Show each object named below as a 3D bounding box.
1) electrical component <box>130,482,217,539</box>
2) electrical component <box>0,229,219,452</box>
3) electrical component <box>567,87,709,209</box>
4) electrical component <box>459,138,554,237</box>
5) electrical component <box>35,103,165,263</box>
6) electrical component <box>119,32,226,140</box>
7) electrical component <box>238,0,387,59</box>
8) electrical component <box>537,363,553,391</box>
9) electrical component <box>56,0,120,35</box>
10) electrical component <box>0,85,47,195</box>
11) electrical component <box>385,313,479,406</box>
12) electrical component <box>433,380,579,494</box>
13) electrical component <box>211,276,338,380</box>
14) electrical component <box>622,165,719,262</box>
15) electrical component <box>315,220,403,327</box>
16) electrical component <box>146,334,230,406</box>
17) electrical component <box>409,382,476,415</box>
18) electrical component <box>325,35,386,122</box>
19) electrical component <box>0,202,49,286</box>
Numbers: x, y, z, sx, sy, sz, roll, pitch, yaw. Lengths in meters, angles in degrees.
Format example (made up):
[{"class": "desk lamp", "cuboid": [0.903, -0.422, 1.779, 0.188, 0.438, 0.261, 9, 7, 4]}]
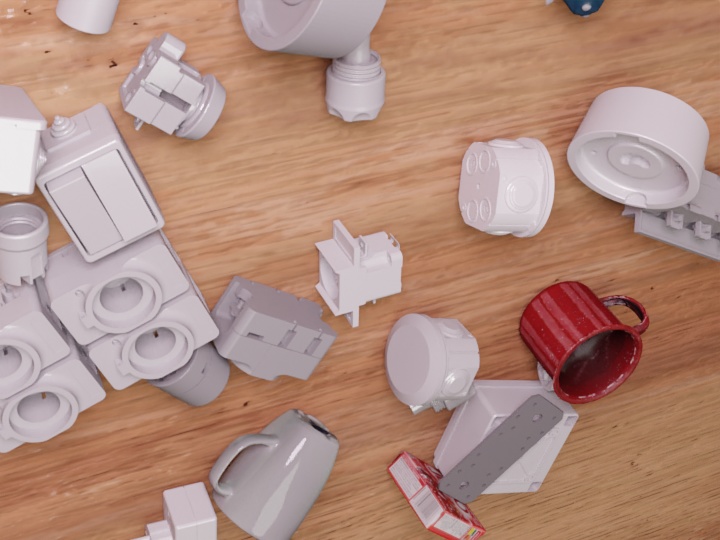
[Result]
[{"class": "electrical component", "cuboid": [-0.172, 0.244, 0.974, 0.076, 0.047, 0.083, -10, 129, -21]}, {"class": "electrical component", "cuboid": [-0.211, 0.047, 0.793, 0.186, 0.060, 0.105, -29, 133, -4]}, {"class": "electrical component", "cuboid": [0.230, -0.104, 0.876, 0.108, 0.108, 0.060, 45, 61, -42]}, {"class": "electrical component", "cuboid": [0.117, -0.066, 0.862, 0.051, 0.080, 0.080, 0, 125, -21]}, {"class": "electrical component", "cuboid": [-0.181, -0.061, 0.724, 0.062, 0.061, 0.096, -27, 133, -6]}, {"class": "electrical component", "cuboid": [-0.124, -0.118, 0.721, 0.055, 0.048, 0.066, 29, 109, -31]}, {"class": "electrical component", "cuboid": [-0.023, -0.186, 0.680, 0.060, 0.108, 0.108, 6, 122, -38]}, {"class": "electrical component", "cuboid": [0.209, 0.097, 1.062, 0.065, 0.044, 0.044, -9, 128, -15]}, {"class": "electrical component", "cuboid": [-0.162, -0.178, 0.658, 0.044, 0.044, 0.065, 7, 126, -31]}, {"class": "electrical component", "cuboid": [-0.244, -0.082, 0.651, 0.100, 0.100, 0.048, 2, 111, -29]}, {"class": "electrical component", "cuboid": [0.062, 0.079, 0.946, 0.051, 0.080, 0.080, 3, 123, -36]}, {"class": "electrical component", "cuboid": [0.144, 0.166, 1.070, 0.109, 0.056, 0.108, 4, 123, -29]}, {"class": "electrical component", "cuboid": [-0.074, 0.051, 0.873, 0.089, 0.050, 0.055, 20, 113, -37]}, {"class": "electrical component", "cuboid": [0.301, -0.060, 0.963, 0.121, 0.063, 0.078, 15, 77, -35]}, {"class": "electrical component", "cuboid": [0.000, 0.000, 0.878, 0.064, 0.042, 0.081, -16, 131, -21]}, {"class": "electrical component", "cuboid": [-0.137, 0.077, 0.859, 0.055, 0.055, 0.047, -39, 136, 5]}, {"class": "electrical component", "cuboid": [0.073, 0.112, 1.001, 0.062, 0.043, 0.043, -30, 133, -2]}, {"class": "electrical component", "cuboid": [-0.003, -0.140, 0.767, 0.043, 0.043, 0.062, -11, 127, -19]}, {"class": "electrical component", "cuboid": [-0.235, -0.017, 0.745, 0.040, 0.040, 0.046, -10, 134, -21]}]
